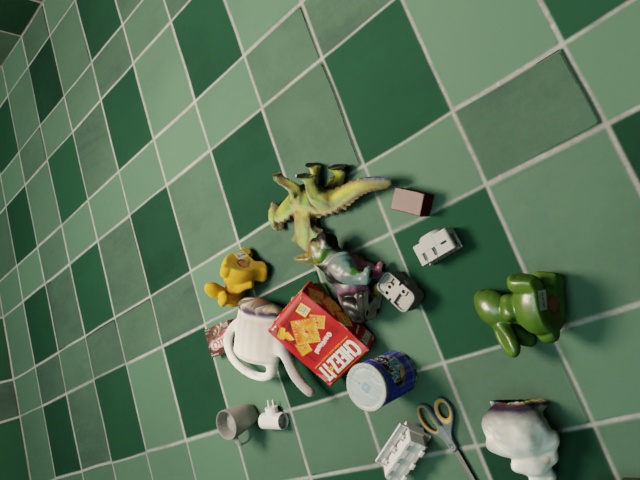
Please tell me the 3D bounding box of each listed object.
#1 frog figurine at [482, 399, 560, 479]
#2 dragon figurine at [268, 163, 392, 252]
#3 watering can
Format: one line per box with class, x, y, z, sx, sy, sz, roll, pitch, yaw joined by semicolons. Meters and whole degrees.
frog figurine;0.387;0.391;0.986;0.137;0.121;0.162;-11;72;18
dragon figurine;0.004;-0.066;1.319;0.412;0.123;0.239;14;116;39
watering can;-0.138;0.279;1.401;0.348;0.104;0.224;9;95;38
